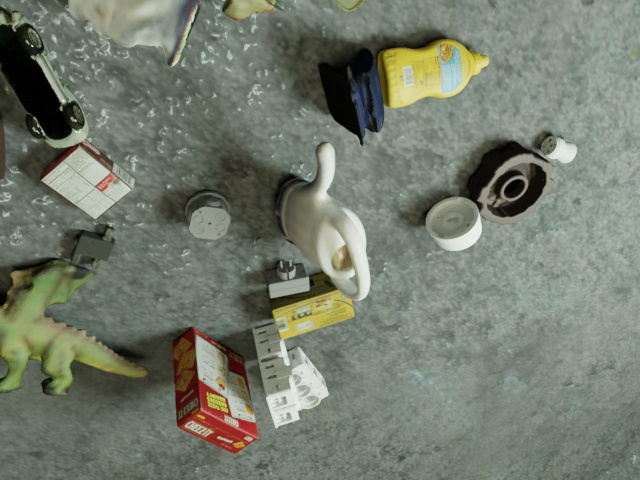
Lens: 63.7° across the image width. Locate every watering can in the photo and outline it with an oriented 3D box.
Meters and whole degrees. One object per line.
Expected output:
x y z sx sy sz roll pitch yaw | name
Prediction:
0.003 -0.045 0.886 0.105 0.227 0.340 -30 129 -18 | watering can

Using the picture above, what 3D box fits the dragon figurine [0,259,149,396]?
-0.488 0.151 0.947 0.409 0.124 0.239 12 112 -35 | dragon figurine

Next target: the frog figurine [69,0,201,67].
-0.244 -0.320 0.679 0.159 0.122 0.138 21 83 -19 | frog figurine
